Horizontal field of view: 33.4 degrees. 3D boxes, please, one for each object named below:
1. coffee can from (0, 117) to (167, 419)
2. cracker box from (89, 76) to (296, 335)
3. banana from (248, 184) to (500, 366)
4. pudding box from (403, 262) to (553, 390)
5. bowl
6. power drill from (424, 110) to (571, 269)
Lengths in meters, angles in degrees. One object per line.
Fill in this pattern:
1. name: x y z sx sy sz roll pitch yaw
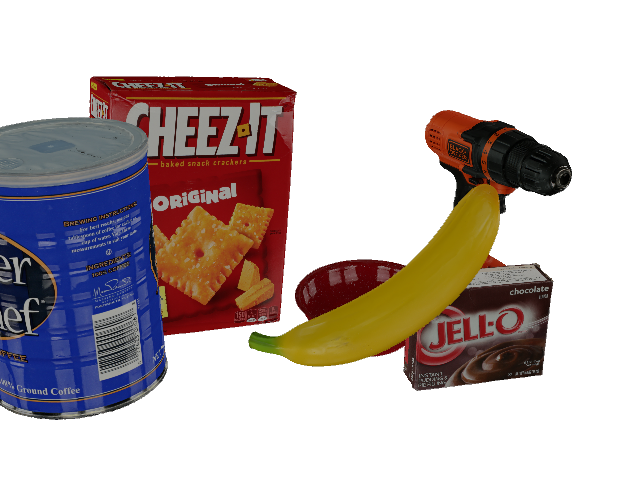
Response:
1. coffee can: -0.141 0.013 0.593 0.103 0.140 0.103 -2 22 0
2. cracker box: -0.111 -0.028 0.911 0.164 0.214 0.072 -4 19 -26
3. banana: 0.051 0.027 0.674 0.197 0.037 0.070 -31 52 -17
4. pudding box: 0.125 0.068 0.857 0.113 0.090 0.039 -7 29 -13
5. bowl: 0.052 0.082 1.188 0.162 0.055 0.162 0 28 0
6. power drill: 0.170 -0.022 1.021 0.057 0.188 0.185 -16 27 -25
